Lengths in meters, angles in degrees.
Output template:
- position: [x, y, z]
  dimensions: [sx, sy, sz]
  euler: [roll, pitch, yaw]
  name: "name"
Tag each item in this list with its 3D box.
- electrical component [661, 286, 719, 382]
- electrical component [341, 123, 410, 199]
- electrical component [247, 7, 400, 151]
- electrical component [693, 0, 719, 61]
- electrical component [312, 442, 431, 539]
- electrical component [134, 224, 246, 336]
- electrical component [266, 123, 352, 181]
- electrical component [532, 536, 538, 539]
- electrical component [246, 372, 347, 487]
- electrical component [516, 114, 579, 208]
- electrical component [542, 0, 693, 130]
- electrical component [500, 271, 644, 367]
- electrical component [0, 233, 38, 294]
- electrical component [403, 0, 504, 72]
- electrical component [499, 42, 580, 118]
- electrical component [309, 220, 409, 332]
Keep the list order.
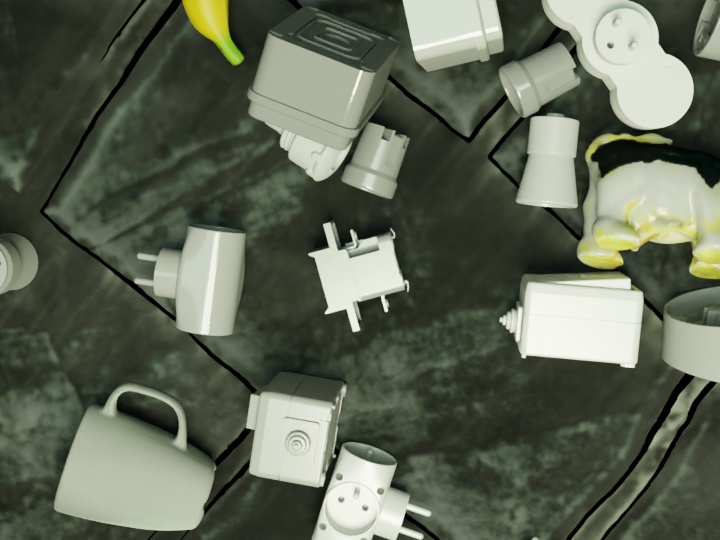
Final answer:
- position: [0.260, 0.043, 0.744]
  dimensions: [0.099, 0.099, 0.064]
  euler: [7, 102, 4]
  name: "electrical component"
- position: [0.013, -0.080, 0.783]
  dimensions: [0.040, 0.040, 0.046]
  euler: [20, 92, 3]
  name: "electrical component"
- position: [-0.024, -0.133, 0.740]
  dimensions: [0.078, 0.113, 0.057]
  euler: [22, 116, 3]
  name: "electrical component"
- position: [0.264, -0.169, 0.744]
  dimensions: [0.047, 0.055, 0.055]
  euler: [16, 97, -1]
  name: "electrical component"
- position: [0.013, 0.178, 0.805]
  dimensions: [0.079, 0.044, 0.077]
  euler: [18, 97, 3]
  name: "electrical component"
- position: [-0.129, 0.004, 0.801]
  dimensions: [0.079, 0.043, 0.077]
  euler: [9, 96, 4]
  name: "electrical component"
- position: [-0.039, -0.098, 0.783]
  dimensions: [0.062, 0.048, 0.048]
  euler: [33, 98, 7]
  name: "electrical component"
- position: [0.124, 0.235, 0.799]
  dimensions: [0.083, 0.047, 0.075]
  euler: [24, 97, 2]
  name: "electrical component"
- position: [-0.048, 0.114, 0.778]
  dimensions: [0.061, 0.096, 0.061]
  euler: [9, 96, 4]
  name: "electrical component"
- position: [0.137, -0.079, 0.771]
  dimensions: [0.044, 0.044, 0.065]
  euler: [6, 91, 5]
  name: "electrical component"
- position: [0.179, -0.159, 0.742]
  dimensions: [0.052, 0.073, 0.138]
  euler: [-35, 92, 7]
  name: "electrical component"
- position: [0.149, 0.030, 0.769]
  dimensions: [0.096, 0.061, 0.061]
  euler: [5, 96, 5]
  name: "electrical component"
- position: [-0.273, -0.004, 0.807]
  dimensions: [0.045, 0.055, 0.045]
  euler: [1, 96, 5]
  name: "electrical component"
- position: [0.063, -0.181, 0.731]
  dimensions: [0.057, 0.113, 0.078]
  euler: [-12, 94, 9]
  name: "electrical component"
- position: [0.128, -0.136, 0.767]
  dimensions: [0.046, 0.040, 0.040]
  euler: [-27, 93, 1]
  name: "electrical component"
- position: [0.000, 0.000, 0.790]
  dimensions: [0.064, 0.042, 0.081]
  euler: [-16, 95, 3]
  name: "electrical component"
